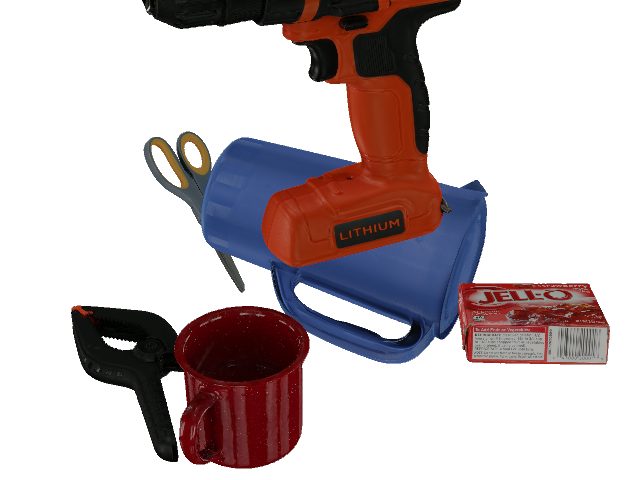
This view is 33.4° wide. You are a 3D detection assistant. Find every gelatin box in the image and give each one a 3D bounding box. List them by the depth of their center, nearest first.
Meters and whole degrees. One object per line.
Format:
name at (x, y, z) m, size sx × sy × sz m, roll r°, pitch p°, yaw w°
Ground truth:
gelatin box at (0.135, 0.052, 0.688) m, size 0.089 × 0.030 × 0.073 m, roll 1°, pitch 18°, yaw 4°

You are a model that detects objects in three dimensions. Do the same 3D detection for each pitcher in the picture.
pitcher at (0.017, -0.002, 0.944) m, size 0.243 × 0.145 × 0.149 m, roll 17°, pitch 21°, yaw 16°

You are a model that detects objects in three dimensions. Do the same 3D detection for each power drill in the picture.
power drill at (0.002, -0.080, 0.569) m, size 0.184 × 0.188 × 0.057 m, roll -13°, pitch 35°, yaw -17°

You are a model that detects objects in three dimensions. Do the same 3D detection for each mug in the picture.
mug at (-0.059, 0.111, 0.742) m, size 0.093 × 0.081 × 0.117 m, roll 14°, pitch 34°, yaw 23°

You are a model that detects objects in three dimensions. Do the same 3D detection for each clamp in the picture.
clamp at (-0.144, 0.108, 0.983) m, size 0.210 × 0.036 × 0.164 m, roll 29°, pitch 40°, yaw 33°

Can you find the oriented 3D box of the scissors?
scissors at (-0.128, -0.044, 1.239) m, size 0.016 × 0.201 × 0.096 m, roll -24°, pitch 19°, yaw 43°
